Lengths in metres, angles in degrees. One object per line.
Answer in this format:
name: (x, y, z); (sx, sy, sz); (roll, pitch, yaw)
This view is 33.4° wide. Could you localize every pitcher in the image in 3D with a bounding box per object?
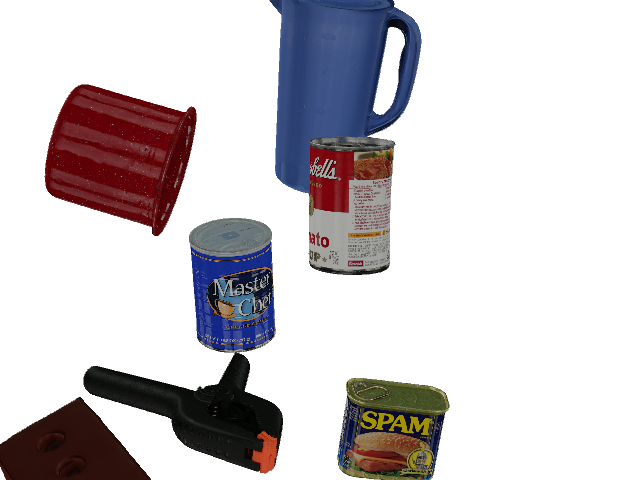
pitcher: (0.018, -0.181, 1.288); (0.144, 0.243, 0.149); (-7, 29, -26)

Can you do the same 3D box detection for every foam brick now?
foam brick: (-0.117, 0.128, 0.528); (0.052, 0.051, 0.078); (-30, 42, -25)

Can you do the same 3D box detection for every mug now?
mug: (-0.137, -0.063, 0.746); (0.081, 0.093, 0.117); (17, 22, 0)

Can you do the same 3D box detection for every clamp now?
clamp: (-0.088, 0.143, 0.930); (0.164, 0.036, 0.210); (-5, 17, -39)

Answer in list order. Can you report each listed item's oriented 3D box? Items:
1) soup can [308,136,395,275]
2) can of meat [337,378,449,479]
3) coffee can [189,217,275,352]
soup can: (0.025, -0.029, 0.857); (0.068, 0.102, 0.068); (1, 12, 0)
can of meat: (0.070, 0.190, 1.062); (0.102, 0.084, 0.057); (7, 17, -4)
coffee can: (-0.110, 0.055, 1.346); (0.103, 0.140, 0.103); (-1, 25, 0)
